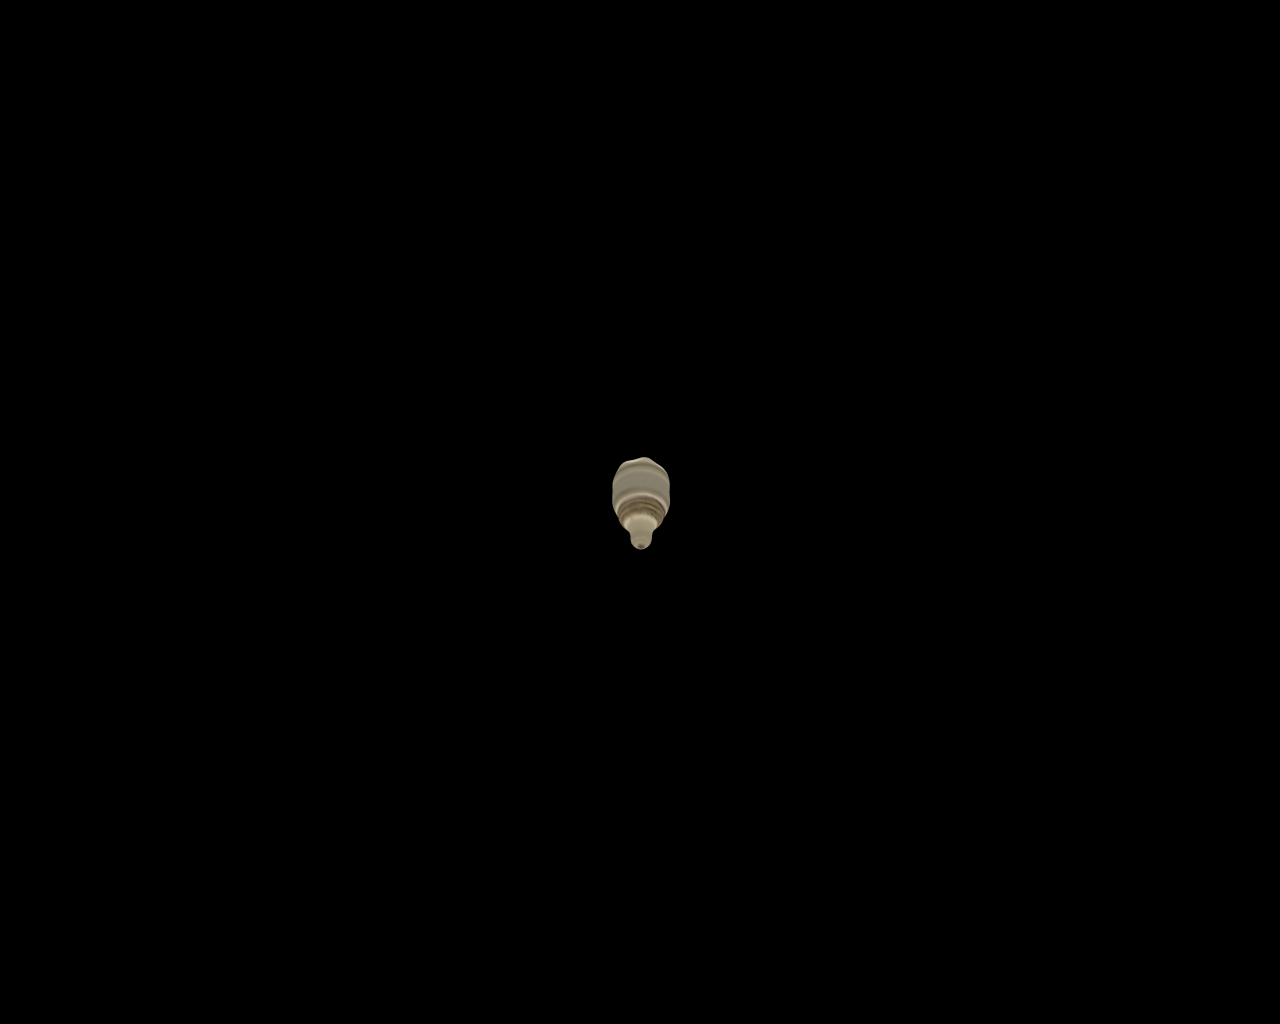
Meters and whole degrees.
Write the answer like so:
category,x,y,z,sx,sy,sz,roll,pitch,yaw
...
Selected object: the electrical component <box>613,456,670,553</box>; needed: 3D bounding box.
category,x,y,z,sx,sy,sz,roll,pitch,yaw
electrical component,0.001,-0.003,0.650,0.035,0.061,0.035,0,-40,0
